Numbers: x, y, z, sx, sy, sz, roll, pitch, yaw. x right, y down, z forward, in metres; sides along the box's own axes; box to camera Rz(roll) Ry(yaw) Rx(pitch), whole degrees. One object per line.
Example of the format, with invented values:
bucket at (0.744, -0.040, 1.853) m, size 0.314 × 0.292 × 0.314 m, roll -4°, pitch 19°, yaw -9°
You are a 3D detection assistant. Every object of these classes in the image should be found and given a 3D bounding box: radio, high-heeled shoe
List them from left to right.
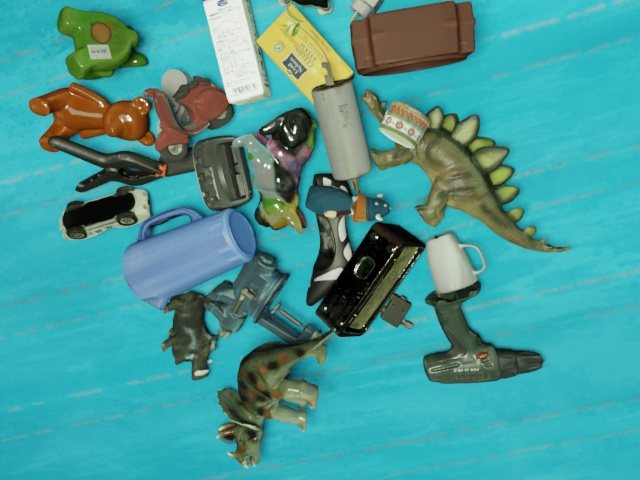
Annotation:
high-heeled shoe at (-0.002, -0.003, 1.048) m, size 0.145 × 0.086 × 0.248 m, roll 32°, pitch 84°, yaw -19°
radio at (0.095, 0.077, 1.031) m, size 0.073 × 0.131 × 0.229 m, roll 38°, pitch 102°, yaw 26°

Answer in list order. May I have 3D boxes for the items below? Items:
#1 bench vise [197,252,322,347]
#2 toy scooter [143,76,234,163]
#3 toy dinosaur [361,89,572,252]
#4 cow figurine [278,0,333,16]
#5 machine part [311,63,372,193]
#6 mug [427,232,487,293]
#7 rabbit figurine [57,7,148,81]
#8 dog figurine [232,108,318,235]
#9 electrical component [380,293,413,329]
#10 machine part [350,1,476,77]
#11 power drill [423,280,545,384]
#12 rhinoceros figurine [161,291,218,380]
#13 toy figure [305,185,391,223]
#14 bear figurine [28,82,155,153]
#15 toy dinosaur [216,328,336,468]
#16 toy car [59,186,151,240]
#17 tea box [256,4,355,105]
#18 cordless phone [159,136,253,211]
bench vise at (-0.110, 0.149, 1.083) m, size 0.241 × 0.129 × 0.223 m, roll 34°, pitch 104°, yaw 4°
toy scooter at (-0.253, -0.245, 1.002) m, size 0.184 × 0.075 × 0.135 m, roll -46°, pitch 125°, yaw -22°
toy dinosaur at (0.255, -0.115, 0.998) m, size 0.198 × 0.105 × 0.471 m, roll -43°, pitch 92°, yaw 11°
cow figurine at (-0.057, -0.462, 0.977) m, size 0.167 × 0.098 × 0.068 m, roll 14°, pitch 107°, yaw 3°
machine part at (0.041, -0.198, 0.973) m, size 0.079 × 0.079 × 0.242 m, roll -11°, pitch 114°, yaw 8°
mug at (0.257, 0.037, 1.033) m, size 0.110 × 0.081 × 0.107 m, roll -22°, pitch 92°, yaw 35°
rabbit figurine at (-0.420, -0.363, 1.019) m, size 0.159 × 0.170 × 0.121 m, roll -26°, pitch 101°, yaw -31°
dog figurine at (-0.061, -0.121, 1.036) m, size 0.192 × 0.108 × 0.219 m, roll -26°, pitch 100°, yaw 7°
electrical component at (0.156, 0.141, 1.097) m, size 0.094 × 0.021 × 0.063 m, roll 32°, pitch 102°, yaw 1°
machine part at (0.155, -0.337, 0.922) m, size 0.202 × 0.201 × 0.087 m, roll -8°, pitch 101°, yaw 7°
power drill at (0.308, 0.185, 1.065) m, size 0.232 × 0.086 × 0.207 m, roll -16°, pitch 106°, yaw 12°
rhinoceros figurine at (-0.272, 0.201, 1.136) m, size 0.112 × 0.073 × 0.190 m, roll -3°, pitch 98°, yaw -3°
toy figure at (0.052, -0.065, 0.990) m, size 0.154 × 0.058 × 0.064 m, roll 12°, pitch 87°, yaw -5°
bear figurine at (-0.435, -0.229, 1.050) m, size 0.196 × 0.132 × 0.120 m, roll 17°, pitch 132°, yaw 7°
toy dinosaur at (-0.101, 0.277, 1.049) m, size 0.192 × 0.131 × 0.404 m, roll 11°, pitch 125°, yaw -7°
toy car at (-0.445, -0.054, 1.108) m, size 0.202 × 0.056 × 0.073 m, roll -15°, pitch 70°, yaw 10°
tea box at (-0.025, -0.339, 1.010) m, size 0.098 × 0.068 × 0.169 m, roll -44°, pitch 94°, yaw 11°
cordless phone at (-0.237, -0.125, 1.077) m, size 0.184 × 0.089 × 0.146 m, roll -8°, pitch 100°, yaw 19°
